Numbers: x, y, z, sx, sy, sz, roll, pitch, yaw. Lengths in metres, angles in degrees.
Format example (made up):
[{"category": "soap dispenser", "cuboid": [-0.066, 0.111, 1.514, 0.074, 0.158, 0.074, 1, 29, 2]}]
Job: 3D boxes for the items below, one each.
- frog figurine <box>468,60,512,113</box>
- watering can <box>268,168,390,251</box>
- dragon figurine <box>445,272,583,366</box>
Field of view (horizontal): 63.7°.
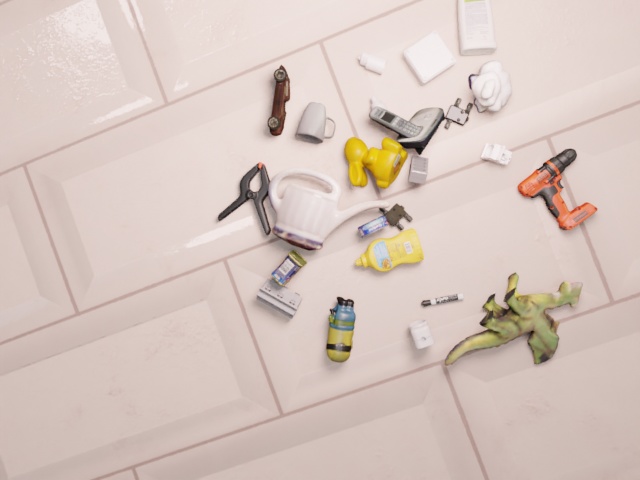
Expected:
[{"category": "frog figurine", "cuboid": [0.466, -0.417, 1.389, 0.123, 0.137, 0.160, 5, 3, 4]}, {"category": "watering can", "cuboid": [0.004, -0.074, 1.463, 0.348, 0.224, 0.104, 20, 4, 10]}, {"category": "dragon figurine", "cuboid": [0.555, 0.252, 1.420, 0.242, 0.409, 0.123, 40, 6, -4]}]
